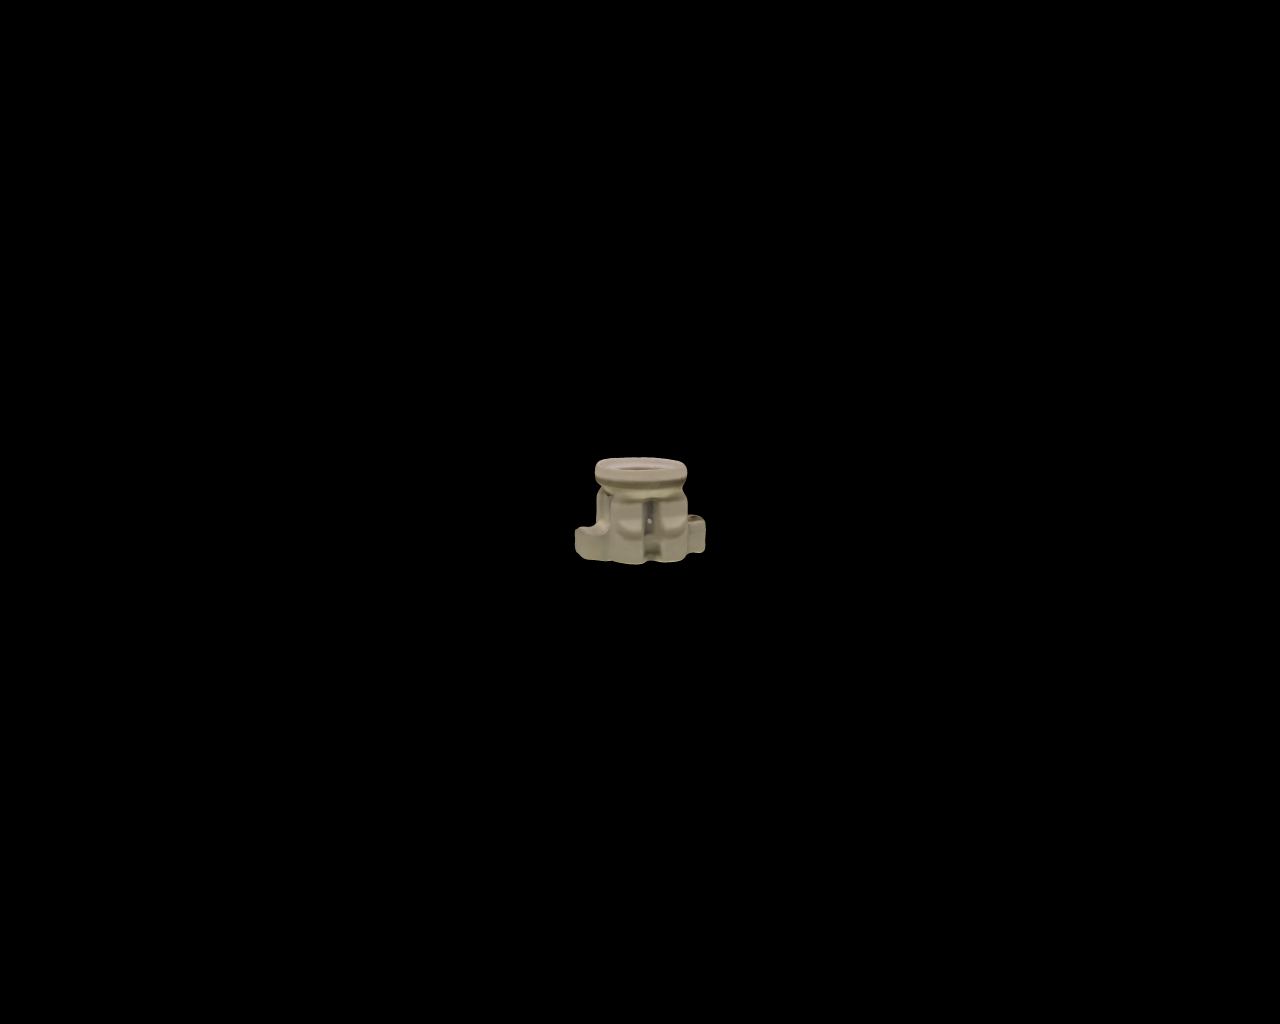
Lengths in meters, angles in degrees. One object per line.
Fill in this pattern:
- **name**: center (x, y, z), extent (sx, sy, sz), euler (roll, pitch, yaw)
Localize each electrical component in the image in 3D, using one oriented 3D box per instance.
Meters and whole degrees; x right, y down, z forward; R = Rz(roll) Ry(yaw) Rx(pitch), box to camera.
- **electrical component**: center (0.001, -0.003, 0.650), extent (0.078, 0.057, 0.058), euler (-3, 12, -16)
